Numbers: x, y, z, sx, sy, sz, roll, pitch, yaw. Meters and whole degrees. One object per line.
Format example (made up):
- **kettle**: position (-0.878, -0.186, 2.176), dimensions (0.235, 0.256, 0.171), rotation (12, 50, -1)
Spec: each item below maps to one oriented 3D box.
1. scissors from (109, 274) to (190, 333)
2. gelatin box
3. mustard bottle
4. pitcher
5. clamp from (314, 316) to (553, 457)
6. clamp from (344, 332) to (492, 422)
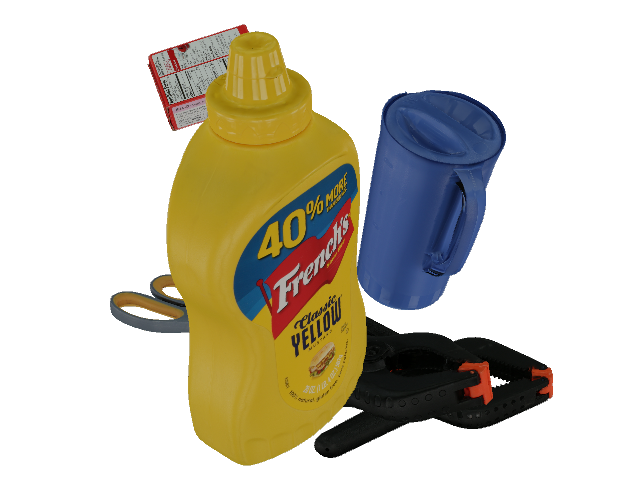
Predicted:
- **scissors**: position (-0.082, 0.069, 0.925), dimensions (0.202, 0.016, 0.096), rotation (12, 27, 10)
- **gelatin box**: position (-0.091, -0.134, 0.876), dimensions (0.089, 0.073, 0.030), rotation (-19, -41, -6)
- **mustard bottle**: position (-0.021, 0.001, 0.453), dimensions (0.058, 0.192, 0.096), rotation (27, 47, 32)
- **pitcher**: position (0.115, -0.031, 1.185), dimensions (0.145, 0.243, 0.149), rotation (23, 43, 13)
- **clamp**: position (0.098, 0.133, 0.949), dimensions (0.210, 0.036, 0.164), rotation (4, 45, 18)
- **clamp**: position (0.028, 0.095, 0.724), dimensions (0.172, 0.039, 0.120), rotation (5, 39, 36)
